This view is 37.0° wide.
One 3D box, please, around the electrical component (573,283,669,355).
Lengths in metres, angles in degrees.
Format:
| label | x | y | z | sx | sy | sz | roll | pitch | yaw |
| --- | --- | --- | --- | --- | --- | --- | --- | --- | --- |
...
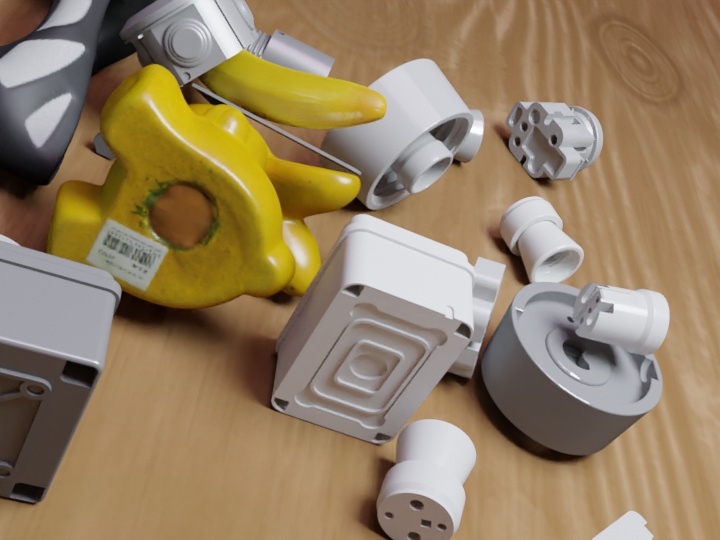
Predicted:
| label | x | y | z | sx | sy | sz | roll | pitch | yaw |
| --- | --- | --- | --- | --- | --- | --- | --- | --- | --- |
| electrical component | 0.160 | 0.029 | 0.662 | 0.046 | 0.040 | 0.040 | 12 | 40 | -16 |

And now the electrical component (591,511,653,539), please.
| label | x | y | z | sx | sy | sz | roll | pitch | yaw |
| --- | --- | --- | --- | --- | --- | --- | --- | --- | --- |
| electrical component | 0.121 | 0.173 | 0.554 | 0.089 | 0.055 | 0.050 | -17 | 57 | -46 |

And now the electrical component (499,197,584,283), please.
| label | x | y | z | sx | sy | sz | roll | pitch | yaw |
| --- | --- | --- | --- | --- | --- | --- | --- | --- | --- |
| electrical component | 0.134 | -0.021 | 0.803 | 0.045 | 0.045 | 0.055 | 2 | 44 | -34 |

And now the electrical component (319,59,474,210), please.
| label | x | y | z | sx | sy | sz | roll | pitch | yaw |
| --- | --- | --- | --- | --- | --- | --- | --- | --- | --- |
| electrical component | 0.032 | -0.089 | 0.761 | 0.060 | 0.108 | 0.108 | 50 | 40 | 15 |

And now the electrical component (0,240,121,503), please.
| label | x | y | z | sx | sy | sz | roll | pitch | yaw |
| --- | --- | --- | --- | --- | --- | --- | --- | --- | --- |
| electrical component | -0.171 | 0.040 | 0.458 | 0.109 | 0.108 | 0.056 | 17 | 41 | -19 |

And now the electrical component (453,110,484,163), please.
| label | x | y | z | sx | sy | sz | roll | pitch | yaw |
| --- | --- | --- | --- | --- | --- | --- | --- | --- | --- |
| electrical component | 0.061 | -0.114 | 0.865 | 0.065 | 0.044 | 0.044 | 11 | 40 | -19 |

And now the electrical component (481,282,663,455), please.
| label | x | y | z | sx | sy | sz | roll | pitch | yaw |
| --- | --- | --- | --- | --- | --- | --- | --- | --- | --- |
| electrical component | 0.128 | 0.067 | 0.681 | 0.108 | 0.060 | 0.108 | 19 | 38 | -16 |

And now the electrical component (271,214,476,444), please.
| label | x | y | z | sx | sy | sz | roll | pitch | yaw |
| --- | --- | --- | --- | --- | --- | --- | --- | --- | --- |
| electrical component | 0.006 | 0.033 | 0.589 | 0.078 | 0.113 | 0.057 | 21 | 40 | -14 |

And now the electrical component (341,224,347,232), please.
| label | x | y | z | sx | sy | sz | roll | pitch | yaw |
| --- | --- | --- | --- | --- | --- | --- | --- | --- | --- |
| electrical component | 0.000 | 0.000 | 0.672 | 0.045 | 0.055 | 0.045 | 19 | 37 | -16 |

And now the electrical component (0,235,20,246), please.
| label | x | y | z | sx | sy | sz | roll | pitch | yaw |
| --- | --- | --- | --- | --- | --- | --- | --- | --- | --- |
| electrical component | -0.222 | -0.007 | 0.505 | 0.138 | 0.073 | 0.052 | 9 | 41 | -28 |

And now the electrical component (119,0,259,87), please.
| label | x | y | z | sx | sy | sz | roll | pitch | yaw |
| --- | --- | --- | --- | --- | --- | --- | --- | --- | --- |
| electrical component | -0.106 | -0.151 | 0.677 | 0.051 | 0.080 | 0.080 | 59 | 33 | -16 |

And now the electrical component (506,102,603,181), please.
| label | x | y | z | sx | sy | sz | roll | pitch | yaw |
| --- | --- | --- | --- | --- | --- | --- | --- | --- | --- |
| electrical component | 0.171 | -0.112 | 0.927 | 0.057 | 0.058 | 0.078 | -6 | 50 | -36 |

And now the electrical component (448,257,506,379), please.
| label | x | y | z | sx | sy | sz | roll | pitch | yaw |
| --- | --- | --- | --- | --- | --- | --- | --- | --- | --- |
| electrical component | 0.052 | 0.025 | 0.667 | 0.057 | 0.078 | 0.058 | 17 | 35 | 8 |

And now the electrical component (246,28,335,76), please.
| label | x | y | z | sx | sy | sz | roll | pitch | yaw |
| --- | --- | --- | --- | --- | --- | --- | --- | --- | --- |
| electrical component | -0.065 | -0.161 | 0.826 | 0.081 | 0.043 | 0.043 | 26 | 36 | -7 |

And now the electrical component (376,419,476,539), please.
| label | x | y | z | sx | sy | sz | roll | pitch | yaw |
| --- | --- | --- | --- | --- | --- | --- | --- | --- | --- |
| electrical component | 0.035 | 0.114 | 0.572 | 0.045 | 0.045 | 0.055 | 29 | 37 | -3 |
